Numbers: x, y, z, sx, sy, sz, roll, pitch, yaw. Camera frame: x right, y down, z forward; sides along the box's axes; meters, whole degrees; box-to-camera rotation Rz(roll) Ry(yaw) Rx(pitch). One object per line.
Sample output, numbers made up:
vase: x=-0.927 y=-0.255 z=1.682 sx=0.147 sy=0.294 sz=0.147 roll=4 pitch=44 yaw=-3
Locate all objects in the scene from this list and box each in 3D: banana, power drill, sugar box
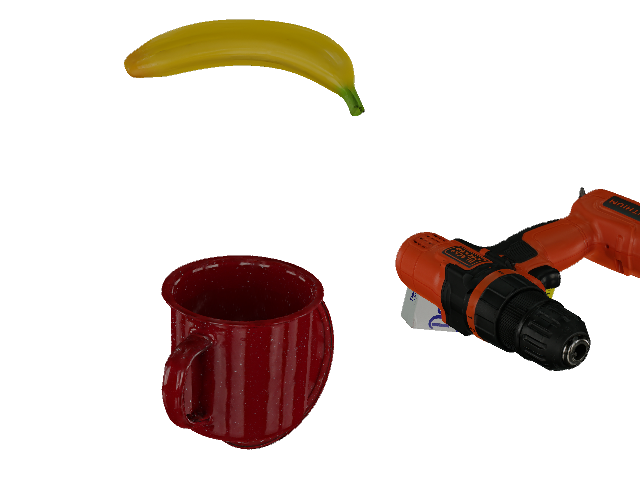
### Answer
banana: x=-0.057 y=-0.150 z=0.865 sx=0.198 sy=0.069 sz=0.037 roll=9 pitch=-36 yaw=5
power drill: x=0.174 y=0.023 z=0.766 sx=0.187 sy=0.057 sz=0.185 roll=-15 pitch=28 yaw=-27
sugar box: x=0.194 y=0.066 z=1.303 sx=0.176 sy=0.093 sz=0.048 roll=5 pitch=19 yaw=-19

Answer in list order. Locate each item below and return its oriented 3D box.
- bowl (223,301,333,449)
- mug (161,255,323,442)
bowl: x=-0.067 y=0.102 z=0.955 sx=0.162 sy=0.162 sz=0.055 roll=0 pitch=-22 yaw=42
mug: x=-0.052 y=0.068 z=0.616 sx=0.093 sy=0.081 sz=0.117 roll=13 pitch=25 yaw=23
